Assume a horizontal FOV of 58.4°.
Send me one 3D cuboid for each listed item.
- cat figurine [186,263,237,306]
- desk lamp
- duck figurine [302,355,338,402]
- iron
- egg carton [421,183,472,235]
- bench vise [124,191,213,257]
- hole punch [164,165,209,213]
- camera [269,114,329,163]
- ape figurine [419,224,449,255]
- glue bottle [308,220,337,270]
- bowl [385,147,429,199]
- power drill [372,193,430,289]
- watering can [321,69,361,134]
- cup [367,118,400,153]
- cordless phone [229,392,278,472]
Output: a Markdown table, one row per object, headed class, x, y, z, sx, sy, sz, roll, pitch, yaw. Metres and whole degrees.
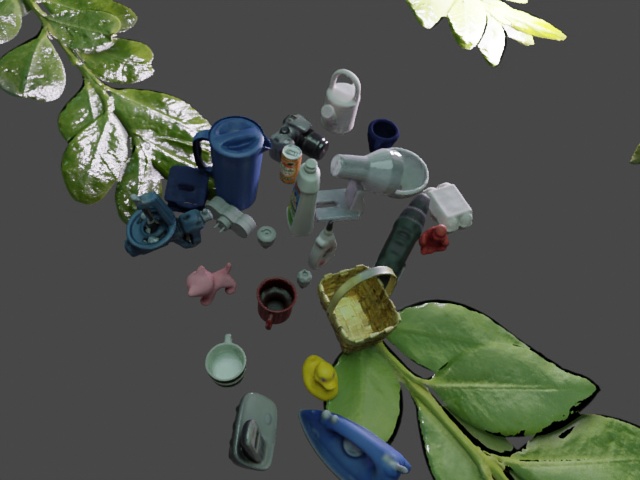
| class | x | y | z | sx | sy | sz | roll | pitch | yaw |
| --- | --- | --- | --- | --- | --- | --- | --- | --- | --- |
| cat figurine | -0.256 | 0.094 | 1.323 | 0.128 | 0.118 | 0.067 | -29 | 66 | -25 |
| desk lamp | 0.095 | -0.144 | 1.481 | 0.203 | 0.213 | 0.118 | -6 | 58 | -13 |
| duck figurine | 0.005 | 0.294 | 1.256 | 0.078 | 0.086 | 0.104 | -21 | 63 | -22 |
| iron | 0.064 | 0.410 | 1.157 | 0.258 | 0.141 | 0.119 | 34 | 58 | 13 |
| egg carton | 0.348 | -0.087 | 1.574 | 0.107 | 0.069 | 0.150 | -18 | 62 | -20 |
| bench vise | -0.365 | -0.059 | 1.343 | 0.208 | 0.220 | 0.121 | -32 | 67 | -26 |
| hole punch | -0.338 | -0.128 | 1.470 | 0.108 | 0.091 | 0.101 | 9 | 56 | -4 |
| camera | -0.053 | -0.279 | 1.612 | 0.136 | 0.101 | 0.143 | 31 | 58 | 11 |
| ape figurine | 0.304 | -0.008 | 1.501 | 0.077 | 0.092 | 0.076 | 24 | 56 | 7 |
| glue bottle | 0.013 | 0.005 | 1.394 | 0.037 | 0.173 | 0.078 | 40 | 60 | 16 |
| bowl | 0.215 | -0.174 | 1.605 | 0.167 | 0.075 | 0.167 | 5 | 56 | -7 |
| power drill | 0.189 | 0.019 | 1.393 | 0.075 | 0.208 | 0.230 | 26 | 57 | 8 |
| watering can | 0.063 | -0.404 | 1.657 | 0.101 | 0.194 | 0.173 | 13 | 56 | -1 |
| cup | 0.172 | -0.279 | 1.654 | 0.091 | 0.095 | 0.118 | 21 | 56 | 5 |
| cordless phone | -0.128 | 0.365 | 1.127 | 0.094 | 0.185 | 0.147 | 6 | 56 | -5 |
